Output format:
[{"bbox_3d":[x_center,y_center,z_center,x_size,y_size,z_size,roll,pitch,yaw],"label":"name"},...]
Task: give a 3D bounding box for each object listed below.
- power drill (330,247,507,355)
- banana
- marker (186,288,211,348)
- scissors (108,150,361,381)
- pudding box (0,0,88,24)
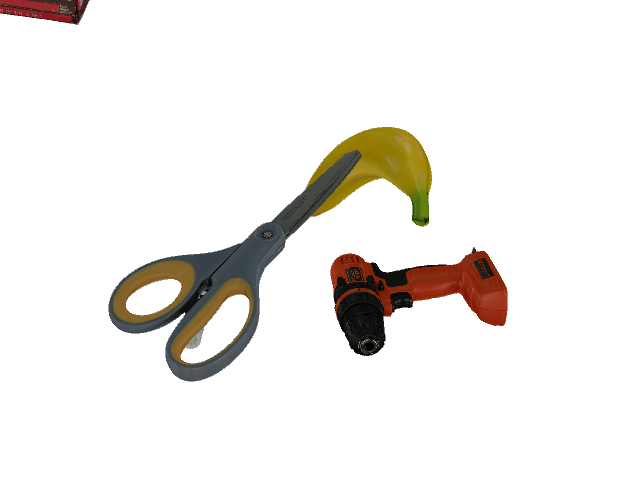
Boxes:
[{"bbox_3d":[0.108,0.065,1.186,0.187,0.057,0.184,-3,28,-5],"label":"power drill"},{"bbox_3d":[0.033,-0.050,0.794,0.037,0.069,0.198,25,-7,-21],"label":"banana"},{"bbox_3d":[-0.115,0.066,0.999,0.020,0.020,0.121,0,21,0],"label":"marker"},{"bbox_3d":[-0.052,0.001,0.636,0.096,0.016,0.201,12,46,17],"label":"scissors"},{"bbox_3d":[-0.235,-0.225,0.889,0.090,0.039,0.113,8,36,-5],"label":"pudding box"}]
